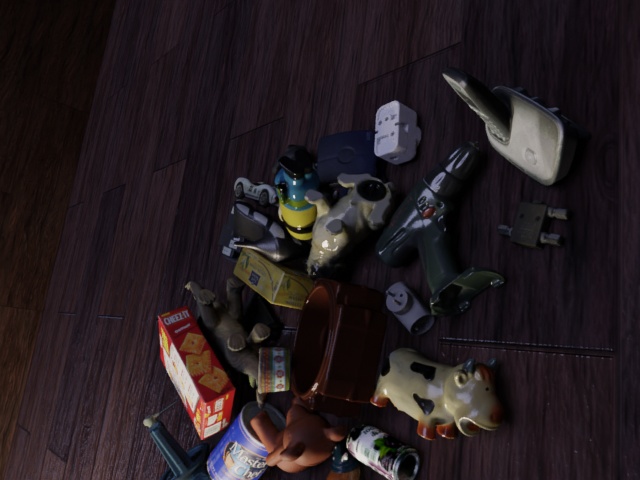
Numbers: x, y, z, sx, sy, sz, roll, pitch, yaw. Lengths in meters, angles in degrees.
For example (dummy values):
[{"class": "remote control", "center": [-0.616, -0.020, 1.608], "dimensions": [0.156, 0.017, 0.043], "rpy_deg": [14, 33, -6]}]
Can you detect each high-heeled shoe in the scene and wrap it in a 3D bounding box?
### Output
[{"class": "high-heeled shoe", "center": [-0.105, -0.027, 1.101], "dimensions": [0.249, 0.145, 0.086], "rpy_deg": [-105, 19, -63]}]

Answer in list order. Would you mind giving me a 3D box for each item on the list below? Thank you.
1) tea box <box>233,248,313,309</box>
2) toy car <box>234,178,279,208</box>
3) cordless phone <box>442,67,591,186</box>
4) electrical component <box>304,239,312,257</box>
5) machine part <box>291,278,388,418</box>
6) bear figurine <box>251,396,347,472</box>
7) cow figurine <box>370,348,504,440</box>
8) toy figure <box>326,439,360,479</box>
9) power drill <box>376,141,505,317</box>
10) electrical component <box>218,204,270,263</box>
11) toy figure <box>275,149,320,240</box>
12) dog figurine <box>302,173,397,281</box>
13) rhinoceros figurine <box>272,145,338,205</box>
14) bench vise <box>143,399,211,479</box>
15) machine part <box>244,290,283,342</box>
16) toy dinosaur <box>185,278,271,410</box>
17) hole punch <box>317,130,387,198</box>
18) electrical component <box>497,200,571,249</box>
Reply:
[{"class": "tea box", "center": [-0.088, 0.074, 1.073], "dimensions": [0.170, 0.098, 0.068], "rpy_deg": [27, 97, 53]}, {"class": "toy car", "center": [-0.124, -0.101, 1.200], "dimensions": [0.202, 0.073, 0.056], "rpy_deg": [20, 92, 52]}, {"class": "cordless phone", "center": [0.246, -0.159, 0.690], "dimensions": [0.088, 0.184, 0.147], "rpy_deg": [-52, 42, 18]}, {"class": "electrical component", "center": [-0.003, -0.002, 1.045], "dimensions": [0.102, 0.045, 0.078], "rpy_deg": [-38, 76, 39]}, {"class": "machine part", "center": [0.021, 0.166, 0.864], "dimensions": [0.201, 0.087, 0.201], "rpy_deg": [179, 105, -72]}, {"class": "bear figurine", "center": [-0.037, 0.304, 0.862], "dimensions": [0.132, 0.120, 0.195], "rpy_deg": [61, 160, 26]}, {"class": "cow figurine", "center": [0.165, 0.203, 0.736], "dimensions": [0.195, 0.085, 0.127], "rpy_deg": [17, 96, 53]}, {"class": "toy figure", "center": [0.032, 0.394, 0.842], "dimensions": [0.064, 0.057, 0.154], "rpy_deg": [0, 72, 44]}, {"class": "power drill", "center": [0.184, -0.008, 0.791], "dimensions": [0.232, 0.086, 0.207], "rpy_deg": [-48, 49, 30]}, {"class": "electrical component", "center": [-0.180, -0.012, 1.248], "dimensions": [0.115, 0.058, 0.134], "rpy_deg": [19, 92, 54]}, {"class": "toy figure", "center": [-0.037, -0.072, 0.945], "dimensions": [0.180, 0.082, 0.089], "rpy_deg": [92, 168, -57]}, {"class": "dog figurine", "center": [0.053, -0.012, 0.945], "dimensions": [0.190, 0.172, 0.121], "rpy_deg": [91, 163, -54]}, {"class": "rhinoceros figurine", "center": [-0.027, -0.121, 1.101], "dimensions": [0.112, 0.073, 0.190], "rpy_deg": [-46, 44, 18]}, {"class": "bench vise", "center": [-0.273, 0.452, 1.077], "dimensions": [0.129, 0.240, 0.223], "rpy_deg": [-36, 4, -15]}, {"class": "machine part", "center": [-0.122, 0.154, 1.133], "dimensions": [0.084, 0.039, 0.139], "rpy_deg": [-53, 41, 16]}, {"class": "toy dinosaur", "center": [-0.205, 0.185, 1.123], "dimensions": [0.472, 0.105, 0.198], "rpy_deg": [50, 139, 47]}, {"class": "hole punch", "center": [0.057, -0.141, 0.990], "dimensions": [0.116, 0.092, 0.142], "rpy_deg": [-19, 59, 41]}, {"class": "electrical component", "center": [0.284, -0.022, 0.720], "dimensions": [0.094, 0.021, 0.063], "rpy_deg": [14, 87, 52]}]
